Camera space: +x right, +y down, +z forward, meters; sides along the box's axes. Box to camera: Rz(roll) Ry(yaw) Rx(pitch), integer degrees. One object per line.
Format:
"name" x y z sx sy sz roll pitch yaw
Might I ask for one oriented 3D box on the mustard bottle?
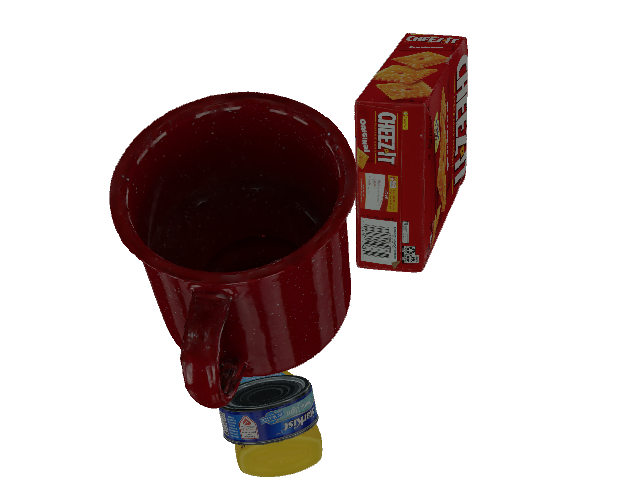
"mustard bottle" -0.064 0.196 1.257 0.096 0.058 0.192 -9 29 -10

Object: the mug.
"mug" -0.031 0.011 0.421 0.093 0.117 0.081 4 -36 8

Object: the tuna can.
"tuna can" -0.047 0.148 0.942 0.086 0.034 0.086 -10 11 2

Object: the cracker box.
"cracker box" 0.091 -0.089 1.016 0.072 0.164 0.213 6 28 16
